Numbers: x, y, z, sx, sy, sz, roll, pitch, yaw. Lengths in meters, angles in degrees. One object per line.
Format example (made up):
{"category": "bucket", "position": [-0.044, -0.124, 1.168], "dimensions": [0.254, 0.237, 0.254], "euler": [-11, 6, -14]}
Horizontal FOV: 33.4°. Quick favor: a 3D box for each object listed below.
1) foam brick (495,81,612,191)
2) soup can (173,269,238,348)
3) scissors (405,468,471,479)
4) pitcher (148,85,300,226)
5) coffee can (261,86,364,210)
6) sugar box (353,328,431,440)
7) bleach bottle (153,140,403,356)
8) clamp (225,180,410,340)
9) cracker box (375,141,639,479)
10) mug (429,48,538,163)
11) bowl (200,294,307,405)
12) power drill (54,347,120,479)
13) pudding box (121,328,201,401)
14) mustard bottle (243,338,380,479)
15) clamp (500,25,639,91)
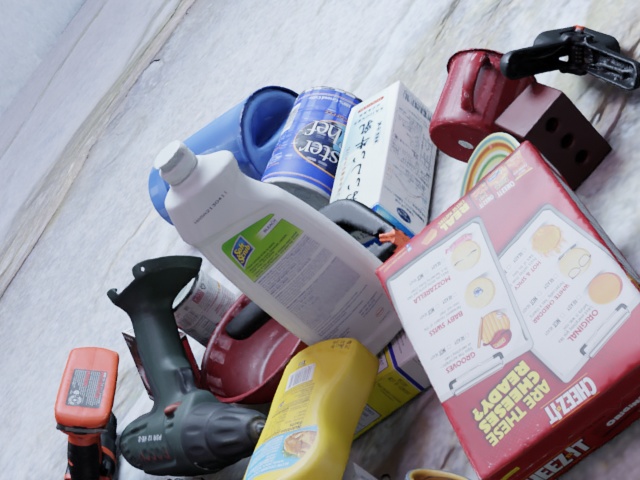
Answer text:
{"category": "foam brick", "position": [0.203, -0.092, 0.929], "dimensions": [0.053, 0.078, 0.051], "euler": [-49, 26, 2]}
{"category": "soup can", "position": [-0.120, 0.080, 1.161], "dimensions": [0.069, 0.102, 0.068], "euler": [-36, 32, 26]}
{"category": "scissors", "position": [0.109, 0.198, 0.730], "dimensions": [0.096, 0.016, 0.202], "euler": [-12, 12, -27]}
{"category": "pitcher", "position": [-0.119, -0.090, 1.328], "dimensions": [0.243, 0.149, 0.145], "euler": [-21, 44, 47]}
{"category": "coffee can", "position": [-0.003, -0.086, 1.192], "dimensions": [0.103, 0.102, 0.140], "euler": [-17, 42, 46]}
{"category": "sugar box", "position": [0.053, 0.108, 0.942], "dimensions": [0.176, 0.048, 0.093], "euler": [-36, 31, 17]}
{"category": "bleach bottle", "position": [-0.031, 0.003, 0.873], "dimensions": [0.102, 0.250, 0.068], "euler": [-48, 29, -1]}
{"category": "clamp", "position": [-0.007, 0.001, 1.015], "dimensions": [0.210, 0.036, 0.164], "euler": [-15, 65, 37]}
{"category": "cracker box", "position": [0.152, 0.056, 0.787], "dimensions": [0.164, 0.072, 0.214], "euler": [-42, 45, 17]}
{"category": "mug", "position": [0.152, -0.130, 1.019], "dimensions": [0.093, 0.117, 0.081], "euler": [15, 68, 18]}
{"category": "bowl", "position": [-0.046, 0.107, 1.072], "dimensions": [0.162, 0.055, 0.162], "euler": [-36, 31, 25]}
{"category": "power drill", "position": [-0.245, 0.206, 1.144], "dimensions": [0.184, 0.057, 0.188], "euler": [-94, 9, -51]}
{"category": "pudding box", "position": [-0.167, 0.140, 1.167], "dimensions": [0.039, 0.090, 0.114], "euler": [-26, 17, -25]}
{"category": "mustard bottle", "position": [-0.016, 0.168, 0.831], "dimensions": [0.096, 0.058, 0.191], "euler": [-29, 27, 39]}
{"category": "clamp", "position": [0.239, -0.165, 0.961], "dimensions": [0.120, 0.039, 0.171], "euler": [17, 27, 19]}
